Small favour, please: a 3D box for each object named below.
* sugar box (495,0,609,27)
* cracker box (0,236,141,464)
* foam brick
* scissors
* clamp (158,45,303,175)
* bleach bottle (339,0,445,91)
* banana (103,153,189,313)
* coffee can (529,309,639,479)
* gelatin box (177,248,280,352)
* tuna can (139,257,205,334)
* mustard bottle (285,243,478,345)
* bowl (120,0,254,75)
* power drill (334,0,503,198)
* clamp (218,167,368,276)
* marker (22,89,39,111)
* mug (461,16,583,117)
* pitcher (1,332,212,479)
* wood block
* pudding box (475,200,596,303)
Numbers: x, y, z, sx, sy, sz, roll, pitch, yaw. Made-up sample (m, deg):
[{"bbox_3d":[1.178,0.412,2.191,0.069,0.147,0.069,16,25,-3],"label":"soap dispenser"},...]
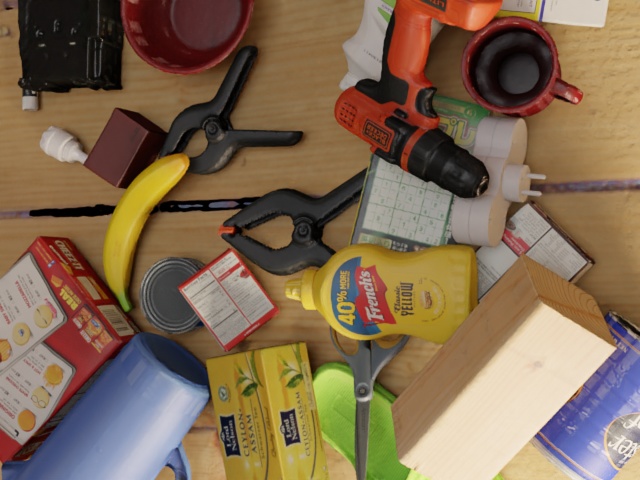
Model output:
[{"bbox_3d":[0.192,-0.262,1.034,0.176,0.048,0.093,5,108,-3],"label":"sugar box"},{"bbox_3d":[-0.327,0.126,1.233,0.214,0.072,0.164,-46,74,14],"label":"cracker box"},{"bbox_3d":[-0.219,-0.102,1.211,0.053,0.051,0.078,35,100,16],"label":"foam brick"},{"bbox_3d":[0.061,0.143,1.088,0.096,0.016,0.202,-18,61,7],"label":"scissors"},{"bbox_3d":[-0.111,-0.135,1.179,0.172,0.039,0.120,-21,81,18],"label":"clamp"},{"bbox_3d":[0.093,-0.260,1.094,0.102,0.068,0.251,35,102,4],"label":"bleach bottle"},{"bbox_3d":[-0.204,-0.019,1.201,0.070,0.037,0.198,28,110,16],"label":"banana"},{"bbox_3d":[0.269,0.151,1.003,0.103,0.102,0.140,40,101,16],"label":"coffee can"},{"bbox_3d":[-0.099,0.064,1.151,0.073,0.030,0.089,-37,93,-11],"label":"gelatin box"},{"bbox_3d":[-0.157,0.062,1.193,0.086,0.033,0.086,-1,88,20],"label":"tuna can"},{"bbox_3d":[0.058,0.052,1.060,0.192,0.058,0.096,2,102,17],"label":"mustard bottle"},{"bbox_3d":[-0.138,-0.259,1.183,0.162,0.055,0.162,-1,88,20],"label":"bowl"},{"bbox_3d":[0.105,-0.151,1.005,0.185,0.057,0.188,34,123,29],"label":"power drill"},{"bbox_3d":[-0.007,0.001,1.138,0.210,0.036,0.164,-6,80,19],"label":"clamp"},{"bbox_3d":[-0.347,-0.215,1.276,0.020,0.020,0.121,-2,87,19],"label":"marker"},{"bbox_3d":[0.203,-0.161,1.045,0.117,0.081,0.093,24,96,19],"label":"mug"},{"bbox_3d":[-0.218,0.230,1.169,0.243,0.149,0.145,-52,45,8],"label":"pitcher"},{"bbox_3d":[0.164,0.129,0.988,0.090,0.090,0.206,30,114,-17],"label":"wood block"},{"bbox_3d":[0.202,0.029,1.064,0.114,0.039,0.090,-47,74,15],"label":"pudding box"}]
